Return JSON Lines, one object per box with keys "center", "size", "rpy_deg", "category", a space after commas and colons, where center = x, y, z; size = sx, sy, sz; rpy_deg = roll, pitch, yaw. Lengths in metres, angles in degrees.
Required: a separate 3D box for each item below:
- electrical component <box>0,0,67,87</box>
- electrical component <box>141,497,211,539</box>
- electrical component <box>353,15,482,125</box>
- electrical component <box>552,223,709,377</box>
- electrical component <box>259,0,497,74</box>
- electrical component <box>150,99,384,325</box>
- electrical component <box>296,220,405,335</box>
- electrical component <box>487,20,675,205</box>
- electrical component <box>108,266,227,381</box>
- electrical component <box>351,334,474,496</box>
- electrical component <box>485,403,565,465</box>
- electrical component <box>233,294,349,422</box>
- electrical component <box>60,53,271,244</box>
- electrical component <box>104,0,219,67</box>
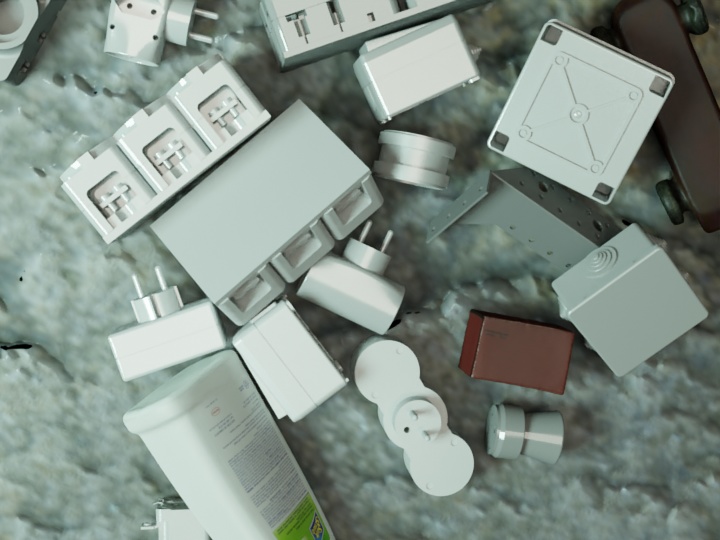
{"center": [-0.265, -0.190, 0.810], "size": [0.050, 0.056, 0.089], "rpy_deg": [29, 91, -7], "category": "electrical component"}
{"center": [-0.140, 0.214, 0.859], "size": [0.081, 0.042, 0.063], "rpy_deg": [-1, 93, -6], "category": "electrical component"}
{"center": [0.048, -0.162, 0.840], "size": [0.096, 0.062, 0.061], "rpy_deg": [-25, 96, -3], "category": "electrical component"}
{"center": [0.213, 0.023, 0.856], "size": [0.100, 0.048, 0.099], "rpy_deg": [-37, 122, 11], "category": "electrical component"}
{"center": [0.020, -0.212, 0.811], "size": [0.186, 0.105, 0.060], "rpy_deg": [-20, 96, -4], "category": "electrical component"}
{"center": [-0.068, -0.042, 0.823], "size": [0.150, 0.061, 0.089], "rpy_deg": [-41, 64, -4], "category": "electrical component"}
{"center": [0.000, 0.000, 0.856], "size": [0.077, 0.044, 0.079], "rpy_deg": [25, 91, -7], "category": "electrical component"}
{"center": [0.171, -0.123, 0.834], "size": [0.109, 0.056, 0.108], "rpy_deg": [27, 108, 7], "category": "electrical component"}
{"center": [-0.155, 0.035, 0.842], "size": [0.083, 0.047, 0.075], "rpy_deg": [-19, 96, -4], "category": "electrical component"}
{"center": [0.044, 0.118, 0.854], "size": [0.052, 0.074, 0.138], "rpy_deg": [-31, 97, -3], "category": "electrical component"}
{"center": [0.134, 0.134, 0.879], "size": [0.055, 0.045, 0.045], "rpy_deg": [8, 93, -6], "category": "electrical component"}
{"center": [-0.062, 0.065, 0.846], "size": [0.061, 0.062, 0.096], "rpy_deg": [-37, 97, -2], "category": "electrical component"}
{"center": [-0.146, -0.092, 0.812], "size": [0.150, 0.089, 0.061], "rpy_deg": [-38, 97, -2], "category": "electrical component"}
{"center": [-0.149, -0.195, 0.827], "size": [0.079, 0.043, 0.077], "rpy_deg": [13, 93, -6], "category": "electrical component"}
